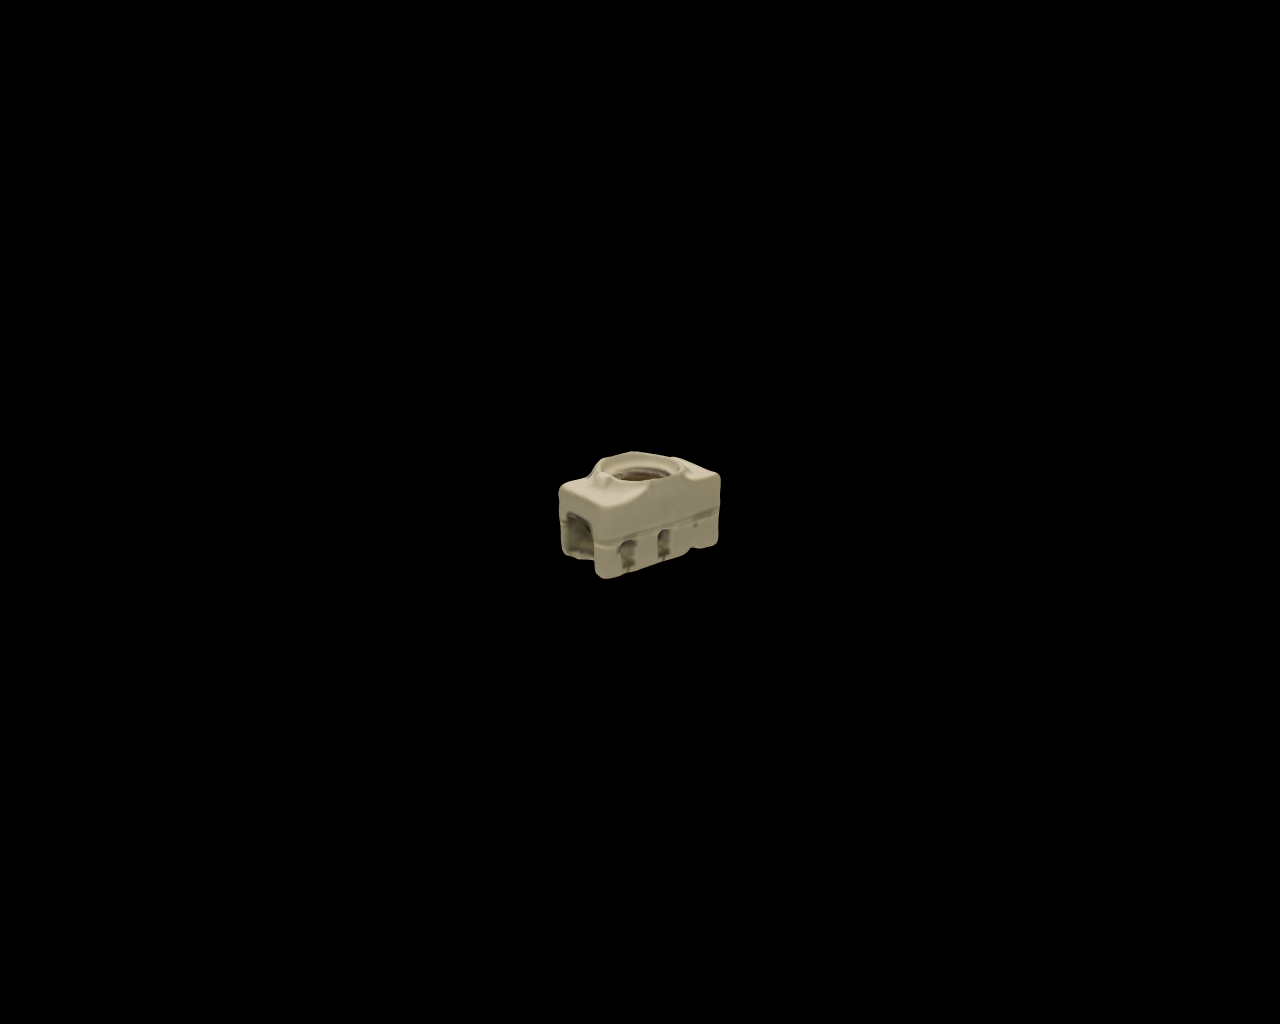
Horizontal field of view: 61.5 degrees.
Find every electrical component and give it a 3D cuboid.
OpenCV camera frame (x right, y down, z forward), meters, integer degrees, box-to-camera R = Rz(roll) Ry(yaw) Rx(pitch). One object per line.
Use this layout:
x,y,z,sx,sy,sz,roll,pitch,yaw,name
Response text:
0.001,-0.003,0.650,0.090,0.055,0.050,-16,27,-34,electrical component
